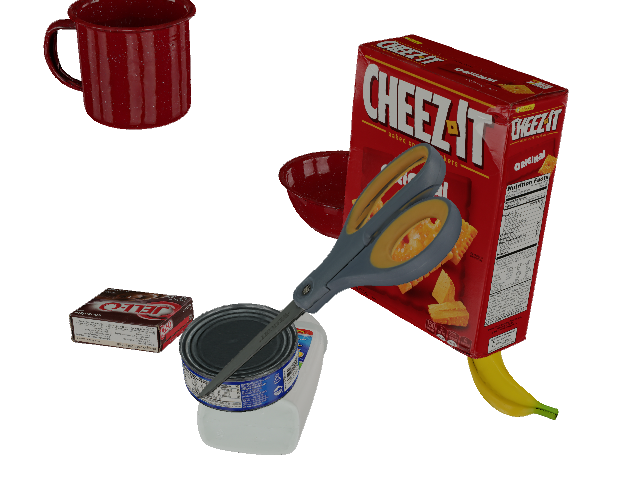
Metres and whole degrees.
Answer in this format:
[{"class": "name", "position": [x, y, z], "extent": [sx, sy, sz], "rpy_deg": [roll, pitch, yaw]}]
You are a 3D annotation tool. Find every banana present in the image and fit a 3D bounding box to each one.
[{"class": "banana", "position": [0.195, 0.138, 1.171], "extent": [0.069, 0.037, 0.198], "rpy_deg": [11, 27, -15]}]

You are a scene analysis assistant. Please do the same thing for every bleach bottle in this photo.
[{"class": "bleach bottle", "position": [-0.050, 0.130, 1.111], "extent": [0.102, 0.068, 0.250], "rpy_deg": [7, 20, 5]}]

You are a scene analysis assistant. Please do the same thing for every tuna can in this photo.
[{"class": "tuna can", "position": [-0.058, 0.084, 0.771], "extent": [0.086, 0.034, 0.086], "rpy_deg": [-2, 34, 1]}]

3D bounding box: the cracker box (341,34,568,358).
[{"class": "cracker box", "position": [0.095, -0.036, 0.844], "extent": [0.071, 0.214, 0.164], "rpy_deg": [-18, 34, -37]}]

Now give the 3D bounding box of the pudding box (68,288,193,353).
[{"class": "pudding box", "position": [-0.212, 0.089, 1.206], "extent": [0.114, 0.039, 0.090], "rpy_deg": [3, 17, 18]}]

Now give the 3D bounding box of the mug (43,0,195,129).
[{"class": "mug", "position": [-0.151, -0.136, 0.800], "extent": [0.117, 0.081, 0.093], "rpy_deg": [4, 30, 5]}]

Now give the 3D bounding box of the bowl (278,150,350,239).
[{"class": "bowl", "position": [0.033, -0.043, 1.159], "extent": [0.162, 0.055, 0.162], "rpy_deg": [4, 26, -2]}]

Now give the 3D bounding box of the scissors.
[{"class": "scissors", "position": [0.008, 0.032, 0.594], "extent": [0.016, 0.202, 0.096], "rpy_deg": [37, 3, -32]}]
